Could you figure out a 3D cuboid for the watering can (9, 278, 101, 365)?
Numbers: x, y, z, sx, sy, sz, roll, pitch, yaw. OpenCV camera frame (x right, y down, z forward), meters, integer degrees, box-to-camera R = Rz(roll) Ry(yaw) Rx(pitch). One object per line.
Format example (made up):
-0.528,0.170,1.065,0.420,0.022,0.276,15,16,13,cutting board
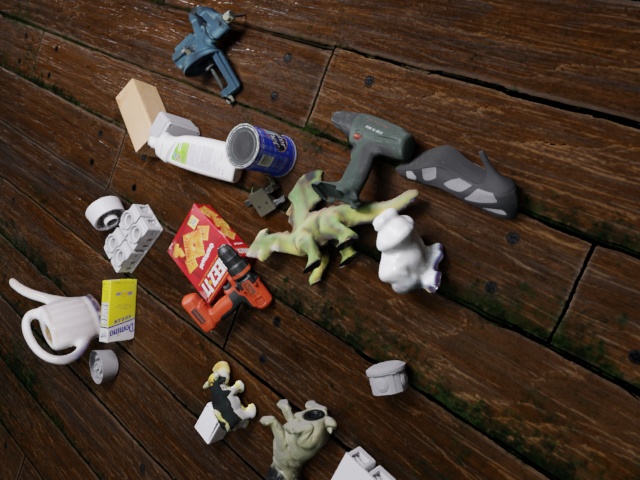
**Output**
-0.781,0.219,1.552,0.353,0.226,0.102,49,131,27,watering can

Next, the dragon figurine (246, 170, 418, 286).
0.003,-0.057,1.133,0.407,0.121,0.247,-37,59,17,dragon figurine

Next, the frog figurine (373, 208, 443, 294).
0.149,0.021,0.981,0.121,0.158,0.140,-22,36,61,frog figurine
